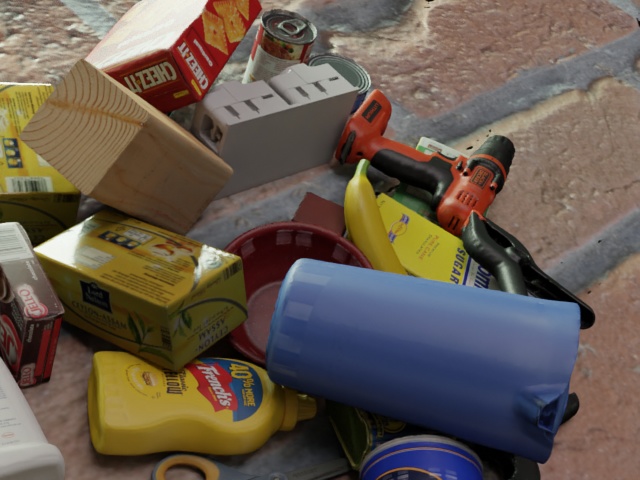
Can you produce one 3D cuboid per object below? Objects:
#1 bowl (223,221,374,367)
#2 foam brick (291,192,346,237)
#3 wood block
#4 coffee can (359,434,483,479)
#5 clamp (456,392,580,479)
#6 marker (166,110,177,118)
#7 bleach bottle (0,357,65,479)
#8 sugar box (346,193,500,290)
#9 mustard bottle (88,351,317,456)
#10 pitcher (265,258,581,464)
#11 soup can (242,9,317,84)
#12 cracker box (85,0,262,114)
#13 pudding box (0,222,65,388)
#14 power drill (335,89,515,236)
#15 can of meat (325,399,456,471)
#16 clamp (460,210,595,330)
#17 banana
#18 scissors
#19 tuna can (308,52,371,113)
[{"bbox_3d":[-0.025,0.063,0.996,0.162,0.055,0.162,5,56,-7],"label":"bowl"},{"bbox_3d":[-0.007,0.001,1.071,0.053,0.078,0.051,24,42,3],"label":"foam brick"},{"bbox_3d":[-0.171,-0.079,0.991,0.091,0.090,0.206,39,2,18],"label":"wood block"},{"bbox_3d":[0.083,0.239,0.833,0.102,0.103,0.140,13,41,-11],"label":"coffee can"},{"bbox_3d":[0.168,0.184,0.981,0.164,0.036,0.210,17,37,-5],"label":"clamp"},{"bbox_3d":[-0.178,-0.128,1.181,0.020,0.020,0.121,20,41,-2],"label":"marker"},{"bbox_3d":[-0.294,0.105,0.846,0.102,0.068,0.251,-10,47,-33],"label":"bleach bottle"},{"bbox_3d":[0.116,0.028,1.121,0.176,0.048,0.093,29,41,10],"label":"sugar box"},{"bbox_3d":[-0.095,0.138,0.897,0.191,0.058,0.096,5,30,-20],"label":"mustard bottle"},{"bbox_3d":[0.085,0.090,0.888,0.243,0.149,0.145,13,61,7],"label":"pitcher"},{"bbox_3d":[-0.050,-0.212,1.264,0.068,0.102,0.068,12,41,-11],"label":"soup can"},{"bbox_3d":[-0.173,-0.207,1.159,0.072,0.164,0.213,59,32,-26],"label":"cracker box"},{"bbox_3d":[-0.255,0.054,0.895,0.039,0.090,0.114,-9,49,-33],"label":"pudding box"},{"bbox_3d":[0.125,-0.101,1.231,0.188,0.057,0.184,28,41,8],"label":"power drill"},{"bbox_3d":[0.059,0.154,0.941,0.083,0.057,0.102,-1,34,-22],"label":"can of meat"},{"bbox_3d":[0.206,0.033,1.094,0.120,0.039,0.171,21,28,-35],"label":"clamp"},{"bbox_3d":[0.068,0.019,1.043,0.069,0.037,0.198,-27,97,-39],"label":"banana"},{"bbox_3d":[-0.055,0.193,0.889,0.201,0.016,0.096,-23,57,-42],"label":"scissors"},{"bbox_3d":[0.018,-0.195,1.328,0.086,0.034,0.086,12,42,-11],"label":"tuna can"}]
